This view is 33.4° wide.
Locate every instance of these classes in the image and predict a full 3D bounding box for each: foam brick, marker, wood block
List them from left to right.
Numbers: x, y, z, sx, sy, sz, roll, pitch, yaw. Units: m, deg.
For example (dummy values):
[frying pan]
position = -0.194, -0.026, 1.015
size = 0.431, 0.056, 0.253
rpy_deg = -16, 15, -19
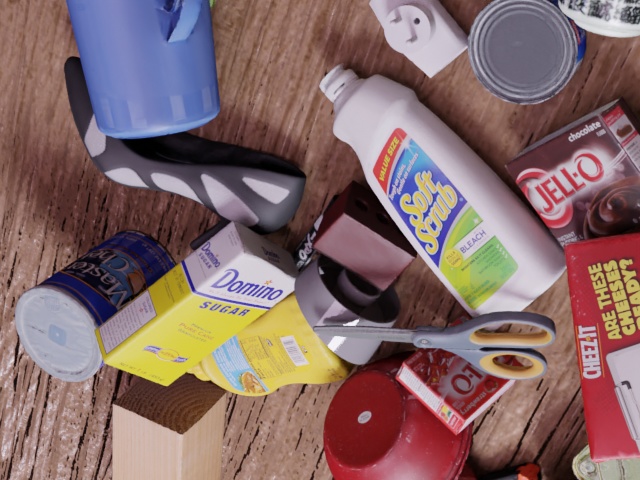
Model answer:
[wood block]
position = -0.166, 0.253, 1.165
size = 0.091, 0.090, 0.206
rpy_deg = 19, 122, 21
[marker]
position = -0.007, 0.001, 0.995
size = 0.020, 0.020, 0.121
rpy_deg = 41, 126, 6
[foam brick]
position = 0.042, -0.004, 0.933
size = 0.078, 0.053, 0.051
rpy_deg = 31, 128, -10

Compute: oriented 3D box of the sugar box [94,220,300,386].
[sugar box]
position = -0.111, 0.062, 0.983
size = 0.176, 0.093, 0.048
rpy_deg = -36, 54, 18

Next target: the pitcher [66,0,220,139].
[pitcher]
position = -0.147, -0.211, 0.881
size = 0.145, 0.149, 0.243
rpy_deg = -5, 107, 10

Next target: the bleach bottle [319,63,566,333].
[bleach bottle]
position = 0.090, -0.043, 0.894
size = 0.251, 0.068, 0.103
rpy_deg = 47, 130, 5

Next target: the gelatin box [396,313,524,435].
[gelatin box]
position = 0.123, 0.114, 0.927
size = 0.073, 0.089, 0.030
rpy_deg = 43, 144, 20

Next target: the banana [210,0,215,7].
[banana]
position = -0.023, -0.241, 0.878
size = 0.198, 0.037, 0.069
rpy_deg = -1, 130, 31

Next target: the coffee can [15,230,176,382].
[coffee can]
position = -0.220, 0.064, 1.071
size = 0.103, 0.140, 0.103
rpy_deg = 13, 119, 24

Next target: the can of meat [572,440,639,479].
[can of meat]
position = 0.263, 0.154, 0.878
size = 0.057, 0.083, 0.102
rpy_deg = 37, 126, 8

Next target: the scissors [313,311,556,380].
[scissors]
position = 0.102, 0.092, 0.897
size = 0.202, 0.016, 0.096
rpy_deg = -8, 137, 26

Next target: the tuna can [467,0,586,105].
[tuna can]
position = 0.159, -0.150, 0.819
size = 0.086, 0.033, 0.086
rpy_deg = 13, 119, 24

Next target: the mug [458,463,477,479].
[mug]
position = 0.096, 0.255, 0.999
size = 0.093, 0.081, 0.117
rpy_deg = -9, 77, 54

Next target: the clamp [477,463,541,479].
[clamp]
position = 0.157, 0.277, 1.027
size = 0.120, 0.039, 0.171
rpy_deg = 23, 115, 19

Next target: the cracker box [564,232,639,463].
[cracker box]
position = 0.297, 0.070, 0.768
size = 0.214, 0.072, 0.164
rpy_deg = -9, 78, 23

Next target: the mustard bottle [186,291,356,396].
[mustard bottle]
position = -0.061, 0.107, 1.053
size = 0.192, 0.058, 0.096
rpy_deg = -17, 111, 34

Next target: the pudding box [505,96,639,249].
[pudding box]
position = 0.209, -0.047, 0.820
size = 0.090, 0.039, 0.114
rpy_deg = 53, 144, -4

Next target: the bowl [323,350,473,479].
[bowl]
position = 0.056, 0.169, 0.959
size = 0.162, 0.162, 0.055
rpy_deg = -22, 144, 35
